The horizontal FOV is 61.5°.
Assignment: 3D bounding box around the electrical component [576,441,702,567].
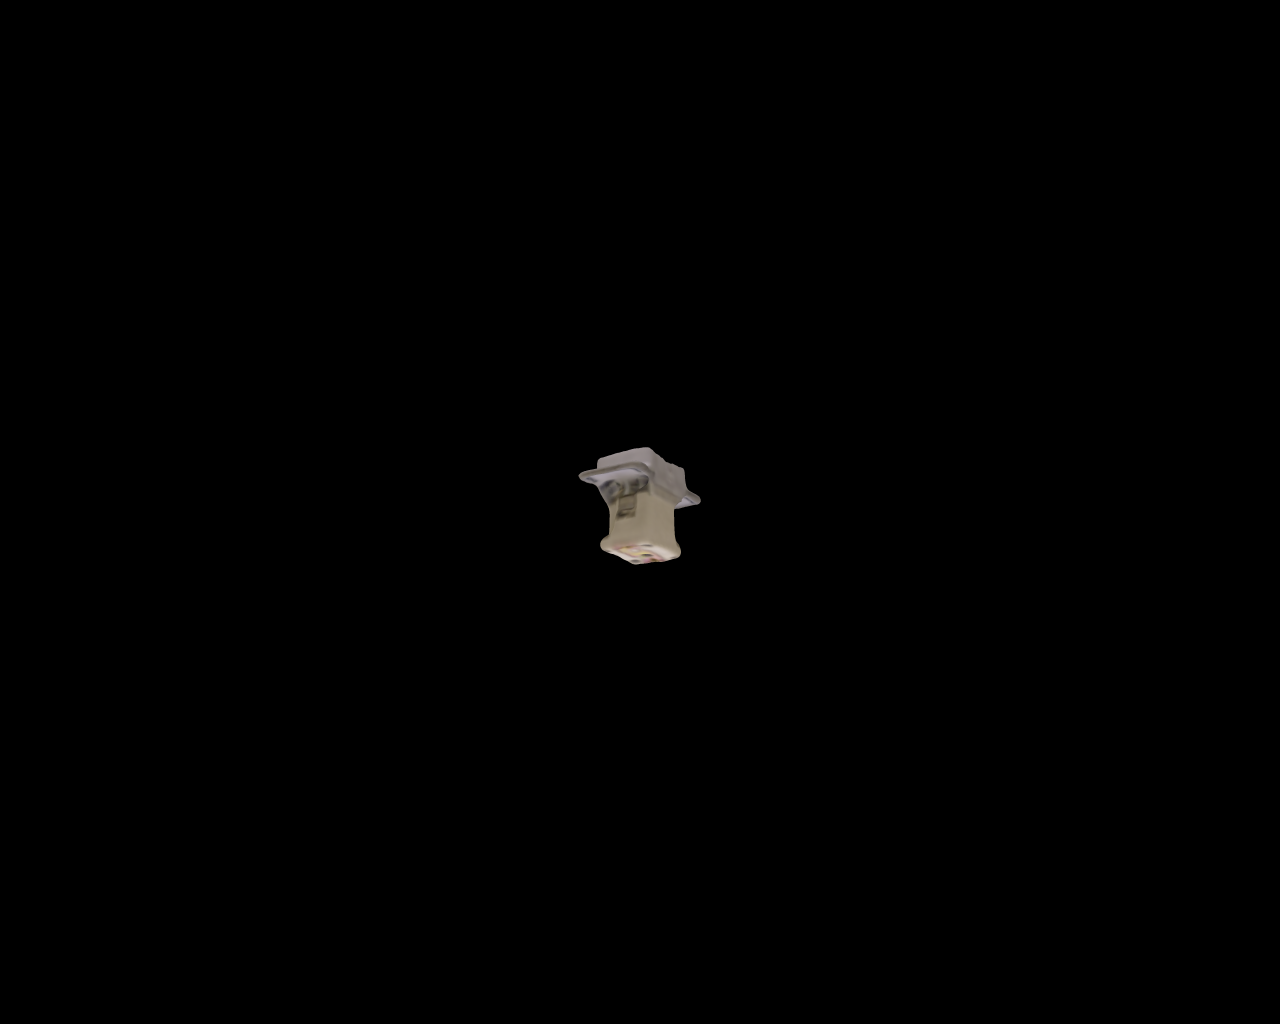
[{"bbox_3d":[0.001,-0.003,0.650,0.042,0.064,0.081,-11,-21,30],"label":"electrical component"}]
